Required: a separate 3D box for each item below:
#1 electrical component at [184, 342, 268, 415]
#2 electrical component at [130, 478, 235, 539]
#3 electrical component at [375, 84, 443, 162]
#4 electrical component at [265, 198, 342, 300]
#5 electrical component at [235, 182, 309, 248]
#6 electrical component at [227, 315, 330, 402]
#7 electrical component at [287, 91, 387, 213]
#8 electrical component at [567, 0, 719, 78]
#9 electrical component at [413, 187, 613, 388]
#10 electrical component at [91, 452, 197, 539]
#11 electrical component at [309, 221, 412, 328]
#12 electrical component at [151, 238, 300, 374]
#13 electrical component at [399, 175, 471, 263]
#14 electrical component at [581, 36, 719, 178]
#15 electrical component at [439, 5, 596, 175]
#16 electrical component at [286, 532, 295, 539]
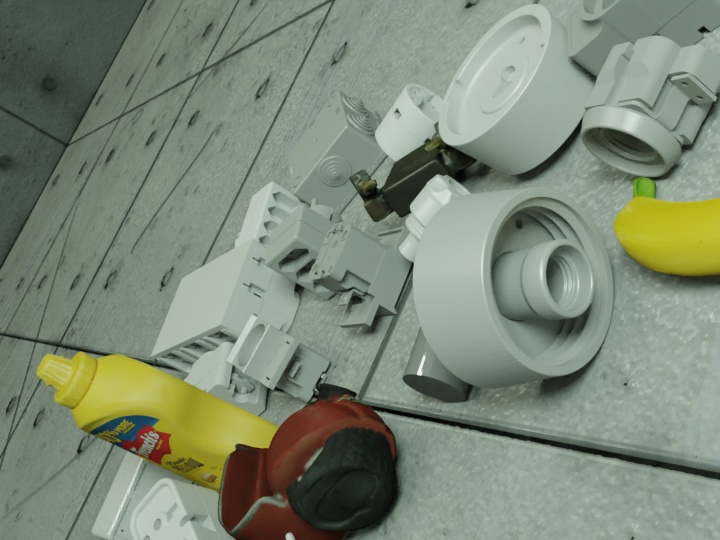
[{"bbox_3d":[-0.122,0.108,0.929,0.089,0.050,0.055,-42,29,35],"label":"electrical component"},{"bbox_3d":[-0.120,0.203,0.784,0.053,0.059,0.095,-50,45,14],"label":"electrical component"},{"bbox_3d":[0.045,-0.112,0.854,0.047,0.055,0.055,-50,25,29],"label":"electrical component"},{"bbox_3d":[-0.035,-0.028,0.898,0.047,0.066,0.076,-38,31,40],"label":"electrical component"},{"bbox_3d":[-0.096,-0.029,1.041,0.076,0.047,0.083,-31,36,47],"label":"electrical component"},{"bbox_3d":[-0.062,0.070,0.839,0.042,0.064,0.081,-62,24,-4],"label":"electrical component"},{"bbox_3d":[-0.023,-0.107,0.988,0.099,0.048,0.099,-50,25,21],"label":"electrical component"},{"bbox_3d":[0.172,-0.160,0.655,0.089,0.056,0.050,-38,31,40],"label":"electrical component"},{"bbox_3d":[0.088,0.008,0.569,0.060,0.108,0.108,-11,52,52],"label":"electrical component"},{"bbox_3d":[-0.181,0.196,0.929,0.061,0.062,0.096,-14,50,59],"label":"electrical component"},{"bbox_3d":[0.000,0.000,0.800,0.042,0.064,0.081,-12,52,60],"label":"electrical component"},{"bbox_3d":[-0.122,0.041,0.993,0.150,0.062,0.089,-24,42,53],"label":"electrical component"},{"bbox_3d":[0.053,-0.033,0.760,0.062,0.043,0.043,-51,25,20],"label":"electrical component"},{"bbox_3d":[0.159,-0.089,0.599,0.057,0.058,0.078,-62,24,-13],"label":"electrical component"},{"bbox_3d":[0.110,-0.115,0.719,0.108,0.060,0.108,-44,28,31],"label":"electrical component"},{"bbox_3d":[-0.032,0.194,0.632,0.077,0.044,0.079,-37,72,42],"label":"electrical component"}]
